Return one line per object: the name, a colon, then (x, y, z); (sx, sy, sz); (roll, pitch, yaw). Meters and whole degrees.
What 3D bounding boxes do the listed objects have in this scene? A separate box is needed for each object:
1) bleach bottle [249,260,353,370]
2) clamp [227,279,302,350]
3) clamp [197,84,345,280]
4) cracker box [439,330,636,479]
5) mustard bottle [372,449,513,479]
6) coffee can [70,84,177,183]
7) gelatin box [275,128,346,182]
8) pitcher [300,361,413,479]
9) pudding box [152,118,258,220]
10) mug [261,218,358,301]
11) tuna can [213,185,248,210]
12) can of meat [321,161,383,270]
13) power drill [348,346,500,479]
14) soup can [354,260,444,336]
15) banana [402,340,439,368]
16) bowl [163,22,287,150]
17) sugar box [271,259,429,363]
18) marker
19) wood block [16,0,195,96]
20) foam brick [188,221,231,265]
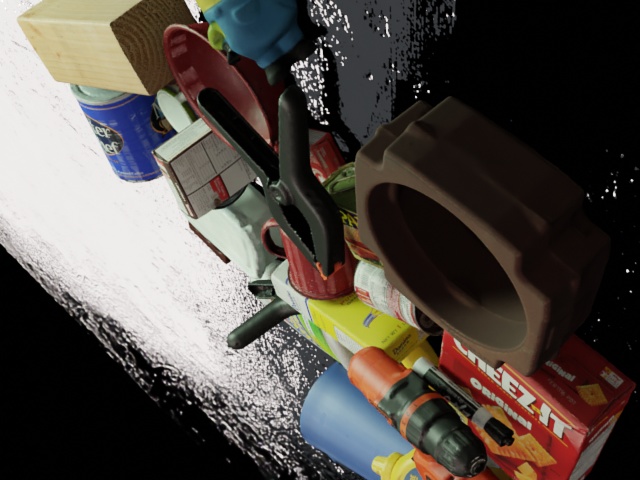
bleach bottle: (-0.016, 0.085, 1.354); (0.251, 0.068, 0.102); (23, 147, 56)
clamp: (-0.035, 0.072, 1.250); (0.172, 0.120, 0.039); (-21, 123, 34)
clamp: (-0.025, -0.056, 0.983); (0.165, 0.036, 0.210); (1, 125, 60)
cracker box: (0.190, 0.147, 1.004); (0.164, 0.072, 0.214); (41, 158, 24)
mustard bottle: (0.139, 0.275, 1.166); (0.192, 0.058, 0.096); (15, 124, 36)
coffee can: (-0.235, -0.155, 1.320); (0.103, 0.102, 0.140); (34, 156, 37)
gelatin box: (-0.008, -0.077, 1.081); (0.089, 0.030, 0.073); (22, 147, 53)
pitcher: (0.102, 0.241, 1.312); (0.243, 0.145, 0.149); (27, 164, 39)
pudding box: (-0.117, -0.089, 1.172); (0.039, 0.113, 0.090); (32, 154, 45)
mug: (-0.007, 0.001, 1.125); (0.117, 0.093, 0.081); (9, 138, 23)
tuna can: (-0.120, -0.079, 1.238); (0.034, 0.086, 0.086); (30, 153, 39)
can of meat: (0.055, -0.019, 1.015); (0.102, 0.057, 0.084); (24, 151, 51)
power drill: (0.118, 0.200, 1.039); (0.185, 0.057, 0.187); (42, 168, 47)
soup can: (0.088, 0.047, 1.049); (0.102, 0.068, 0.068); (22, 147, 54)
banana: (0.080, 0.119, 1.201); (0.198, 0.070, 0.037); (49, -167, -8)
bowl: (-0.083, -0.158, 1.056); (0.162, 0.055, 0.162); (42, 159, 20)
sugar box: (0.037, 0.062, 1.148); (0.176, 0.093, 0.048); (35, 155, 35)
marker: (0.135, 0.152, 1.000); (0.121, 0.020, 0.020); (39, 158, 33)
wood block: (-0.230, -0.225, 1.164); (0.206, 0.090, 0.090); (15, 141, 47)
foam brick: (-0.133, -0.016, 1.432); (0.078, 0.051, 0.053); (44, 160, 16)
